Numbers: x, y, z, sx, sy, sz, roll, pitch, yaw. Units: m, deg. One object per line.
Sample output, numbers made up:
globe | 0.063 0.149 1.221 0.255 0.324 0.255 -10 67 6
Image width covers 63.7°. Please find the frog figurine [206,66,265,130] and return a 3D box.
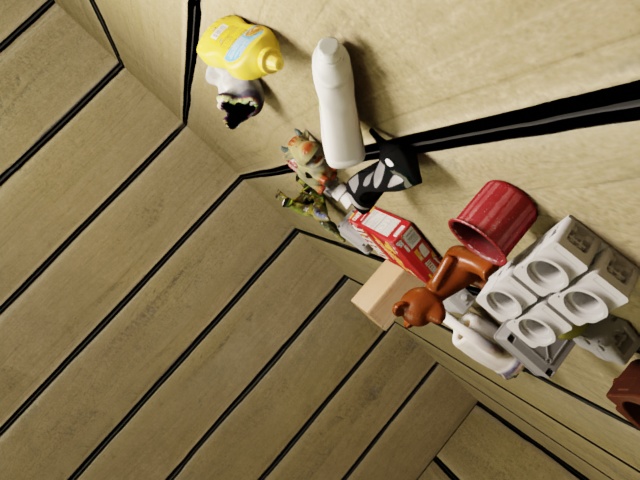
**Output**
frog figurine | -0.188 -0.347 1.139 0.136 0.122 0.162 38 -145 -60

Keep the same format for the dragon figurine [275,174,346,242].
dragon figurine | 0.005 -0.079 1.574 0.239 0.122 0.417 39 -174 -34

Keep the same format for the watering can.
watering can | 0.413 0.253 1.351 0.225 0.104 0.347 33 -178 5
